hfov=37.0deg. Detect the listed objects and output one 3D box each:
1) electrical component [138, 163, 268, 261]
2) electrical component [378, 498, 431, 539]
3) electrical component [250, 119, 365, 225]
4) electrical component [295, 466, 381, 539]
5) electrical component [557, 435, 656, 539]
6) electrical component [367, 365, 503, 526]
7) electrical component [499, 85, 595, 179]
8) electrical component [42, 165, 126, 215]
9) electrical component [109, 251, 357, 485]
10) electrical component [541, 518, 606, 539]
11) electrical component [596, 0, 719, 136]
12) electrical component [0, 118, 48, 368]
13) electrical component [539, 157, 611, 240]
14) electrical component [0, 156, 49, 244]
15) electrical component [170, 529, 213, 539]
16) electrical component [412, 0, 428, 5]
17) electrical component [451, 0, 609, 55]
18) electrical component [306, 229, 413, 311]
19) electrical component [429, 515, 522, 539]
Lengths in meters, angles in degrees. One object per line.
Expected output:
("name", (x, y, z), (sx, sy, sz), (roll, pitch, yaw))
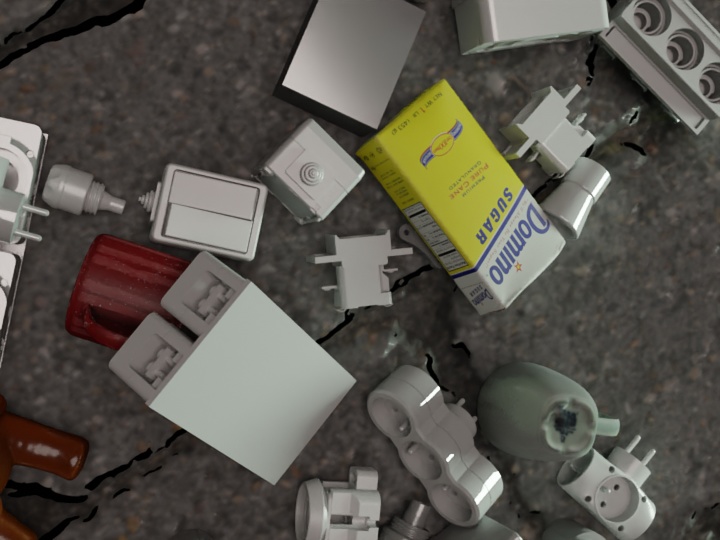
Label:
("electrical component", (-0.125, -0.046, 0.842), (0.096, 0.061, 0.061), (12, 88, -12))
("electrical component", (0.038, 0.221, 0.890), (0.043, 0.043, 0.062), (27, 83, -11))
("electrical component", (-0.039, -0.079, 0.843), (0.062, 0.096, 0.061), (44, 81, -10))
("electrical component", (-0.019, 0.199, 0.870), (0.057, 0.058, 0.078), (6, 89, -15))
("electrical component", (0.224, 0.180, 0.930), (0.077, 0.044, 0.079), (42, 82, -10))
("electrical component", (0.072, 0.136, 0.893), (0.074, 0.052, 0.138), (-40, 97, -39))
("electrical component", (0.161, -0.116, 0.915), (0.064, 0.042, 0.081), (44, 82, -10))
("electrical component", (-0.213, -0.058, 0.836), (0.061, 0.035, 0.035), (19, 86, -14))
("electrical component", (-0.091, 0.075, 0.799), (0.060, 0.186, 0.105), (34, 81, 34))
("electrical component", (0.188, 0.239, 0.904), (0.043, 0.081, 0.043), (0, 90, -13))
("electrical component", (0.266, -0.185, 0.927), (0.121, 0.063, 0.078), (43, 82, -10))
("electrical component", (-0.307, -0.025, 0.802), (0.105, 0.060, 0.186), (11, 88, -12))
("electrical component", (0.185, -0.064, 0.922), (0.044, 0.044, 0.065), (38, 78, -10))
("electrical component", (-0.261, -0.042, 0.757), (0.079, 0.043, 0.077), (16, 87, -12))
("electrical component", (-0.128, 0.232, 0.834), (0.043, 0.081, 0.043), (0, 90, -13))
("electrical component", (0.040, -0.251, 0.886), (0.055, 0.045, 0.045), (30, 84, -11))
("electrical component", (0.140, -0.218, 0.891), (0.113, 0.078, 0.057), (-10, 95, -12))
("electrical component", (0.000, 0.000, 0.881), (0.081, 0.042, 0.063), (-6, 95, -12))
("electrical component", (0.117, 0.259, 0.875), (0.056, 0.109, 0.108), (-37, 98, -12))
